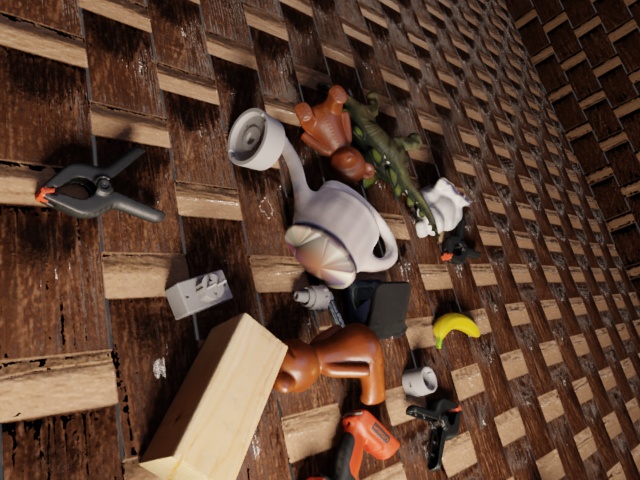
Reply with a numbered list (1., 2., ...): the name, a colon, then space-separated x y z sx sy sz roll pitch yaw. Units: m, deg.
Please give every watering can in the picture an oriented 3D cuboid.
1. watering can: 0.003 -0.050 0.987 0.347 0.102 0.229 40 43 -3

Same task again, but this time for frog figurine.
1. frog figurine: 0.293 -0.067 1.317 0.135 0.123 0.161 44 77 -31
